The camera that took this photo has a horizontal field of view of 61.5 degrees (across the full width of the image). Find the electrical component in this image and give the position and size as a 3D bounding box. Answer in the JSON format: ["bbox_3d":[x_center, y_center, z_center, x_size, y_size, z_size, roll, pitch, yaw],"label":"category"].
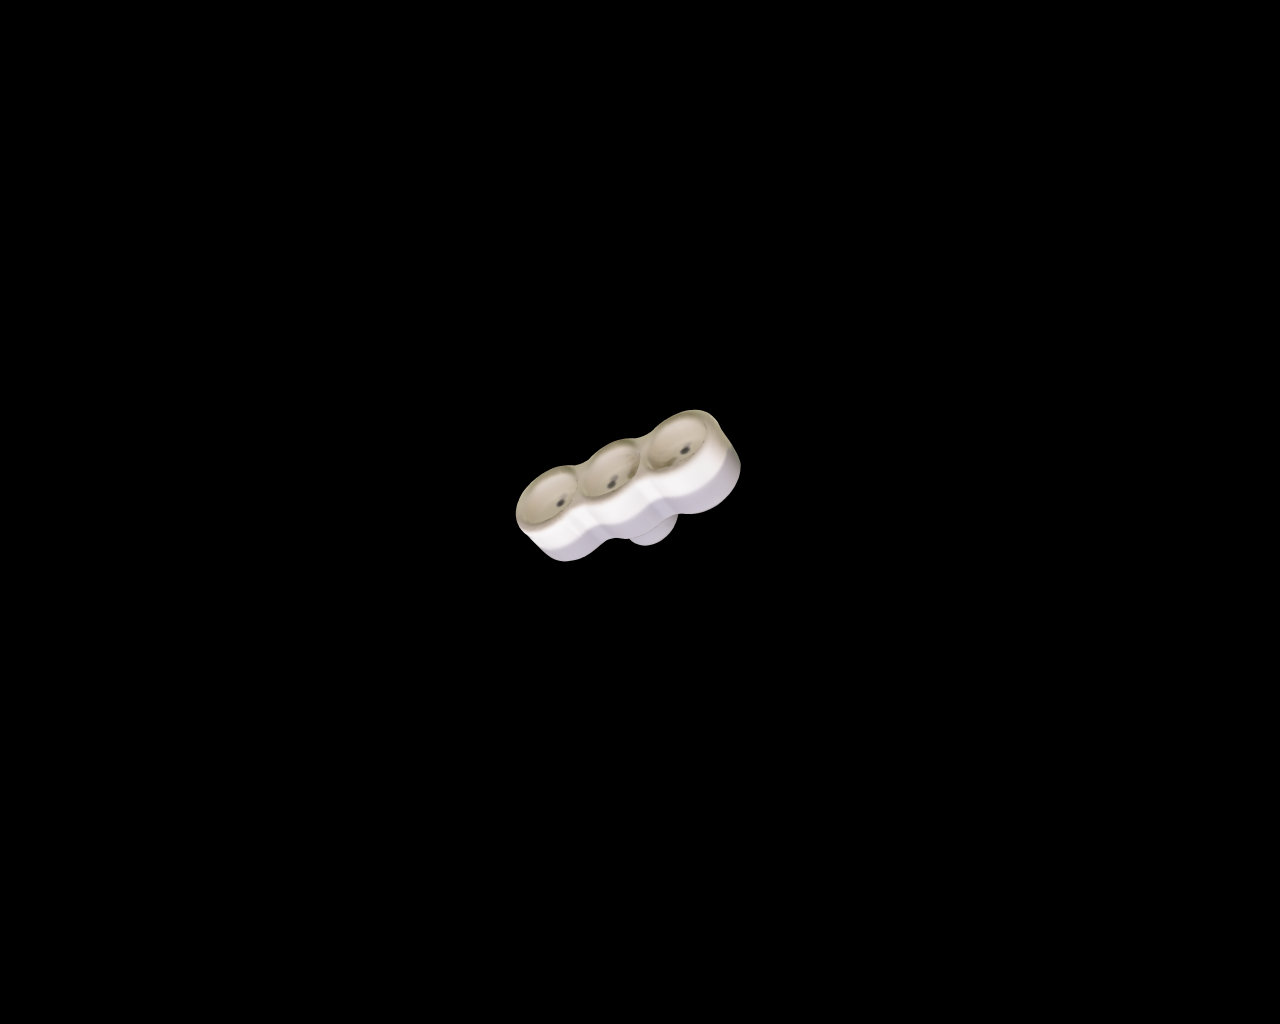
[{"bbox_3d":[0.001,-0.003,0.650,0.138,0.052,0.073,-22,-48,21],"label":"electrical component"}]
